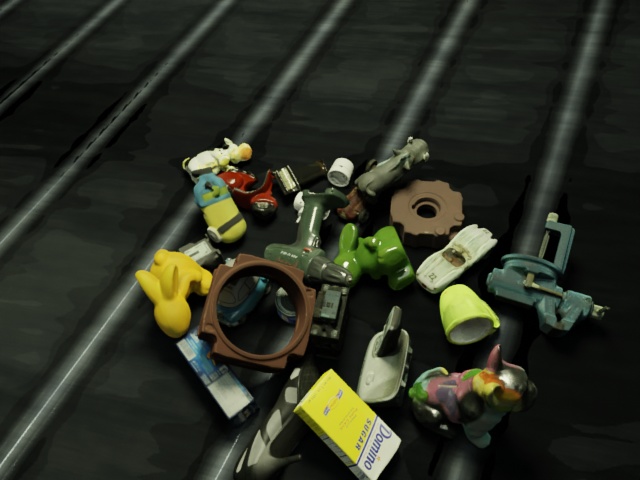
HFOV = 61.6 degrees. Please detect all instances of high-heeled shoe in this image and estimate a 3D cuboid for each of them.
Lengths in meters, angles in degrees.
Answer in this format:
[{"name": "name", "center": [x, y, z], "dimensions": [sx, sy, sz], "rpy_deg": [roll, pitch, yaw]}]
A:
[{"name": "high-heeled shoe", "center": [-0.076, 0.328, 0.985], "dimensions": [0.145, 0.086, 0.249], "rpy_deg": [-25, 30, 26]}]

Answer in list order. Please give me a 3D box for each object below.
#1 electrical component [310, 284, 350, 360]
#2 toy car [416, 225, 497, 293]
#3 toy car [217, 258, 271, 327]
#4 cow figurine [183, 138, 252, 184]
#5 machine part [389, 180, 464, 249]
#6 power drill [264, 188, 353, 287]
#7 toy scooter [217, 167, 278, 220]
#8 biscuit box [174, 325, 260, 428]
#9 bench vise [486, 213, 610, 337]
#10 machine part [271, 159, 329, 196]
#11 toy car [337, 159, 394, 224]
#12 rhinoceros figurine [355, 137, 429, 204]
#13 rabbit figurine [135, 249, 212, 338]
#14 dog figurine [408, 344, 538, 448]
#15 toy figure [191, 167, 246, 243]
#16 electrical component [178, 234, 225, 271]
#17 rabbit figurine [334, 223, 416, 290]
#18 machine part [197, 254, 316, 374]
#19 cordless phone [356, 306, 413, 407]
[{"name": "electrical component", "center": [0.021, 0.154, 1.038], "dimensions": [0.058, 0.134, 0.115], "rpy_deg": [7, 57, 9]}, {"name": "toy car", "center": [0.291, 0.038, 1.139], "dimensions": [0.202, 0.056, 0.074], "rpy_deg": [-36, 59, -18]}, {"name": "toy car", "center": [-0.176, 0.093, 1.121], "dimensions": [0.109, 0.102, 0.161], "rpy_deg": [22, 58, 20]}, {"name": "cow figurine", "center": [-0.259, -0.204, 1.361], "dimensions": [0.167, 0.068, 0.098], "rpy_deg": [-32, 53, -17]}, {"name": "machine part", "center": [0.241, -0.062, 1.215], "dimensions": [0.179, 0.056, 0.179], "rpy_deg": [-3, 54, 4]}, {"name": "power drill", "center": [-0.002, -0.003, 1.137], "dimensions": [0.232, 0.086, 0.207], "rpy_deg": [3, 71, 38]}, {"name": "toy scooter", "center": [-0.168, -0.128, 1.292], "dimensions": [0.184, 0.075, 0.135], "rpy_deg": [22, 60, 16]}, {"name": "biscuit box", "center": [-0.200, 0.259, 1.031], "dimensions": [0.059, 0.062, 0.203], "rpy_deg": [-36, 59, -18]}, {"name": "bench vise", "center": [0.458, 0.060, 1.062], "dimensions": [0.224, 0.128, 0.240], "rpy_deg": [13, 70, 28]}, {"name": "machine part", "center": [-0.045, -0.157, 1.302], "dimensions": [0.139, 0.039, 0.084], "rpy_deg": [-26, 74, -28]}, {"name": "toy car", "center": [0.114, -0.121, 1.273], "dimensions": [0.089, 0.053, 0.202], "rpy_deg": [31, 64, 27]}, {"name": "rhinoceros figurine", "center": [0.162, -0.161, 1.209], "dimensions": [0.190, 0.112, 0.073], "rpy_deg": [-36, 77, -15]}, {"name": "rabbit figurine", "center": [-0.289, 0.107, 1.075], "dimensions": [0.122, 0.162, 0.173], "rpy_deg": [-12, 48, 4]}, {"name": "dog figurine", "center": [0.249, 0.250, 0.898], "dimensions": [0.192, 0.219, 0.108], "rpy_deg": [15, 55, 15]}, {"name": "toy figure", "center": [-0.230, -0.077, 1.213], "dimensions": [0.089, 0.082, 0.180], "rpy_deg": [-16, 97, 16]}, {"name": "electrical component", "center": [-0.280, 0.048, 1.195], "dimensions": [0.119, 0.047, 0.075], "rpy_deg": [-35, 59, -17]}, {"name": "rabbit figurine", "center": [0.091, 0.036, 1.130], "dimensions": [0.170, 0.121, 0.159], "rpy_deg": [-24, 51, 7]}, {"name": "machine part", "center": [-0.117, 0.139, 1.015], "dimensions": [0.201, 0.087, 0.201], "rpy_deg": [16, 65, -12]}, {"name": "cordless phone", "center": [0.123, 0.211, 0.958], "dimensions": [0.089, 0.184, 0.146], "rpy_deg": [14, 57, 9]}]
